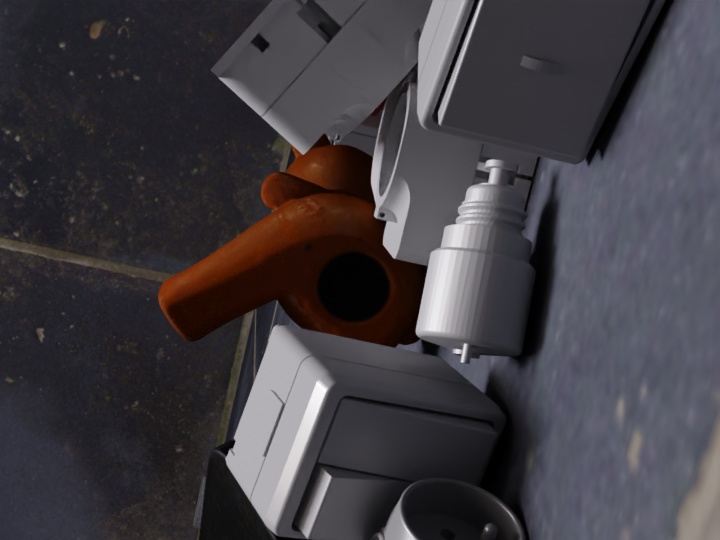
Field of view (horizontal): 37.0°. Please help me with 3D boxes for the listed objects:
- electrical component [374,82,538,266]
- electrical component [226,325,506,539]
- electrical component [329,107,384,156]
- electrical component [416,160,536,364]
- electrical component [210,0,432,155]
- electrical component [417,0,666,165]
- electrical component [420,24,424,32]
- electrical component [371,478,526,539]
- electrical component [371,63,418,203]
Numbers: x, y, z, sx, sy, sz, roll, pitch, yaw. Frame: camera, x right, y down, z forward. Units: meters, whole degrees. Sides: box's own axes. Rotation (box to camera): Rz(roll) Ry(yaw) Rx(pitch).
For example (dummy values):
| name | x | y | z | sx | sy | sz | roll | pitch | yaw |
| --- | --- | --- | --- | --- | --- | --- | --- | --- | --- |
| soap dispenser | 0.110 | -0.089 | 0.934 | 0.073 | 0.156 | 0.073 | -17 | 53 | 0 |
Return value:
| name | x | y | z | sx | sy | sz | roll | pitch | yaw |
| --- | --- | --- | --- | --- | --- | --- | --- | --- | --- |
| electrical component | 0.041 | -0.047 | 0.457 | 0.050 | 0.056 | 0.089 | -119 | 42 | -79 |
| electrical component | 0.009 | 0.067 | 0.407 | 0.061 | 0.096 | 0.061 | 39 | 111 | 57 |
| electrical component | 0.003 | -0.085 | 0.767 | 0.061 | 0.062 | 0.096 | -88 | 13 | -53 |
| electrical component | 0.046 | -0.002 | 0.404 | 0.040 | 0.040 | 0.078 | 144 | 138 | -79 |
| electrical component | 0.019 | -0.138 | 0.485 | 0.186 | 0.060 | 0.105 | -47 | 11 | 4 |
| electrical component | 0.061 | -0.089 | 0.354 | 0.061 | 0.062 | 0.096 | -86 | 11 | -46 |
| electrical component | 0.043 | -0.149 | 0.610 | 0.095 | 0.054 | 0.059 | 121 | 160 | -67 |
| electrical component | 0.024 | 0.123 | 0.351 | 0.079 | 0.044 | 0.077 | -93 | 17 | -63 |
| electrical component | 0.038 | -0.063 | 0.522 | 0.080 | 0.051 | 0.080 | -168 | 90 | -82 |
